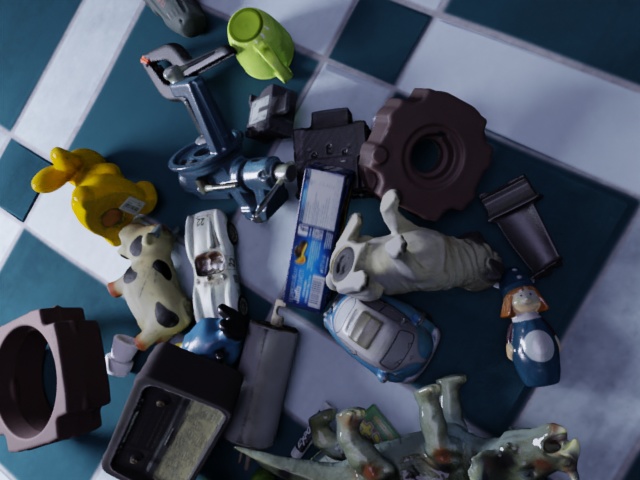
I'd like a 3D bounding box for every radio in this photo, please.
[{"bbox_3d":[-0.207,0.255,0.741,0.131,0.073,0.229,27,118,-6],"label":"radio"}]

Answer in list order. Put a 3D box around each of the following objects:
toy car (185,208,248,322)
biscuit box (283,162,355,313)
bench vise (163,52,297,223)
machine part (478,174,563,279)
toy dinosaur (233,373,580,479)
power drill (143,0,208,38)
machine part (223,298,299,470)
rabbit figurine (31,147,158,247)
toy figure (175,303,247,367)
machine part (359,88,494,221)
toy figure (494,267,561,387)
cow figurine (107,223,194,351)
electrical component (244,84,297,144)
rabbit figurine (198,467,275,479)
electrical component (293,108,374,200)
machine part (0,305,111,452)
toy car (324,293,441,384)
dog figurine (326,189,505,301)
[{"bbox_3d":[-0.162,0.052,0.828,0.074,0.056,0.201,-13,79,14],"label":"toy car"},{"bbox_3d":[-0.002,-0.002,0.751,0.059,0.063,0.202,14,107,11],"label":"biscuit box"},{"bbox_3d":[-0.145,-0.137,0.776,0.224,0.240,0.129,12,44,45],"label":"bench vise"},{"bbox_3d":[0.275,-0.016,0.718,0.084,0.039,0.139,-24,75,7],"label":"machine part"},{"bbox_3d":[0.105,0.289,0.673,0.405,0.131,0.192,-20,74,11],"label":"toy dinosaur"},{"bbox_3d":[-0.228,-0.475,0.910,0.207,0.086,0.232,-33,76,6],"label":"power drill"},{"bbox_3d":[-0.084,0.204,0.774,0.079,0.079,0.243,11,86,18],"label":"machine part"},{"bbox_3d":[-0.379,-0.088,0.878,0.122,0.162,0.173,-50,54,18],"label":"rabbit figurine"},{"bbox_3d":[-0.168,0.174,0.779,0.089,0.082,0.180,42,114,-6],"label":"toy figure"},{"bbox_3d":[0.143,-0.113,0.717,0.179,0.056,0.179,-3,103,-12],"label":"machine part"},{"bbox_3d":[0.270,0.108,0.694,0.064,0.058,0.154,-5,77,-26],"label":"toy figure"},{"bbox_3d":[-0.261,0.058,0.843,0.127,0.085,0.195,-32,77,10],"label":"cow figurine"},{"bbox_3d":[-0.065,-0.193,0.808,0.119,0.047,0.074,-6,77,52],"label":"electrical component"},{"bbox_3d":[-0.108,0.401,0.748,0.170,0.121,0.159,20,92,-4],"label":"rabbit figurine"},{"bbox_3d":[0.020,-0.126,0.799,0.115,0.058,0.134,-5,81,14],"label":"electrical component"},{"bbox_3d":[-0.429,0.216,0.848,0.201,0.087,0.201,-23,73,28],"label":"machine part"},{"bbox_3d":[0.077,0.120,0.725,0.162,0.103,0.109,33,92,16],"label":"toy car"},{"bbox_3d":[0.125,0.041,0.710,0.172,0.190,0.121,-31,43,46],"label":"dog figurine"}]
